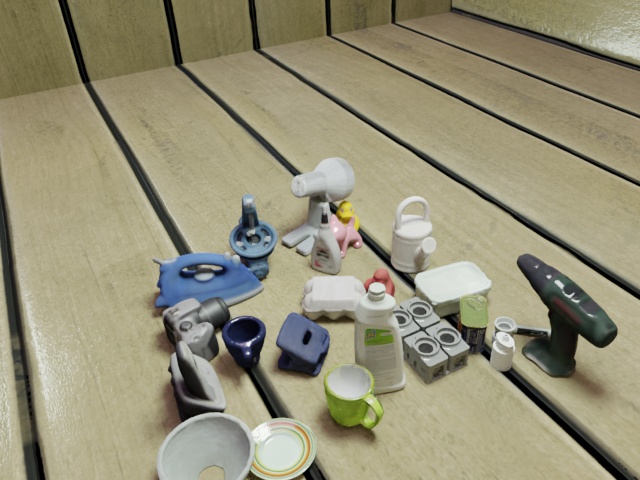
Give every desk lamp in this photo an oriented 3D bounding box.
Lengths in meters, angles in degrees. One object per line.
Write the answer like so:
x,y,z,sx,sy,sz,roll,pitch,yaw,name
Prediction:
-0.005,-0.100,1.543,0.117,0.214,0.204,26,44,34,desk lamp

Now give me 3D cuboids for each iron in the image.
-0.268,0.083,1.365,0.258,0.141,0.118,-9,35,-8,iron

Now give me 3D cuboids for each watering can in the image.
0.235,-0.018,1.426,0.101,0.194,0.172,-28,42,-31,watering can

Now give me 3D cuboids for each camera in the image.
-0.262,0.181,1.261,0.137,0.101,0.142,-27,42,-30,camera

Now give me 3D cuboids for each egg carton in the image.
0.033,0.135,1.332,0.150,0.069,0.107,-2,35,2,egg carton

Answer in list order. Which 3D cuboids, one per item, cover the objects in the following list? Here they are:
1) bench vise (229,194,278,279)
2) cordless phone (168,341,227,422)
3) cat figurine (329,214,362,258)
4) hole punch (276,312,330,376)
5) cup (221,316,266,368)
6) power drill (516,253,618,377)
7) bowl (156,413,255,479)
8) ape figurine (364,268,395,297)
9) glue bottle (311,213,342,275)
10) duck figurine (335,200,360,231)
-0.188,-0.035,1.459,0.122,0.220,0.206,-21,39,-24,bench vise
-0.246,0.244,1.096,0.094,0.185,0.147,-17,38,-19,cordless phone
0.054,-0.019,1.507,0.067,0.118,0.128,26,44,35,cat figurine
-0.033,0.215,1.204,0.101,0.091,0.109,7,36,14,hole punch
-0.152,0.228,1.190,0.092,0.095,0.117,-10,36,-10,cup
0.470,0.161,1.142,0.076,0.209,0.228,-22,39,-25,power drill
-0.191,0.387,0.985,0.167,0.075,0.167,-2,35,2,bowl
0.142,0.105,1.347,0.076,0.092,0.077,-16,37,-18,ape figurine
0.013,0.005,1.428,0.078,0.173,0.037,12,38,21,glue bottle
0.072,-0.072,1.610,0.077,0.086,0.104,-7,35,-5,duck figurine
